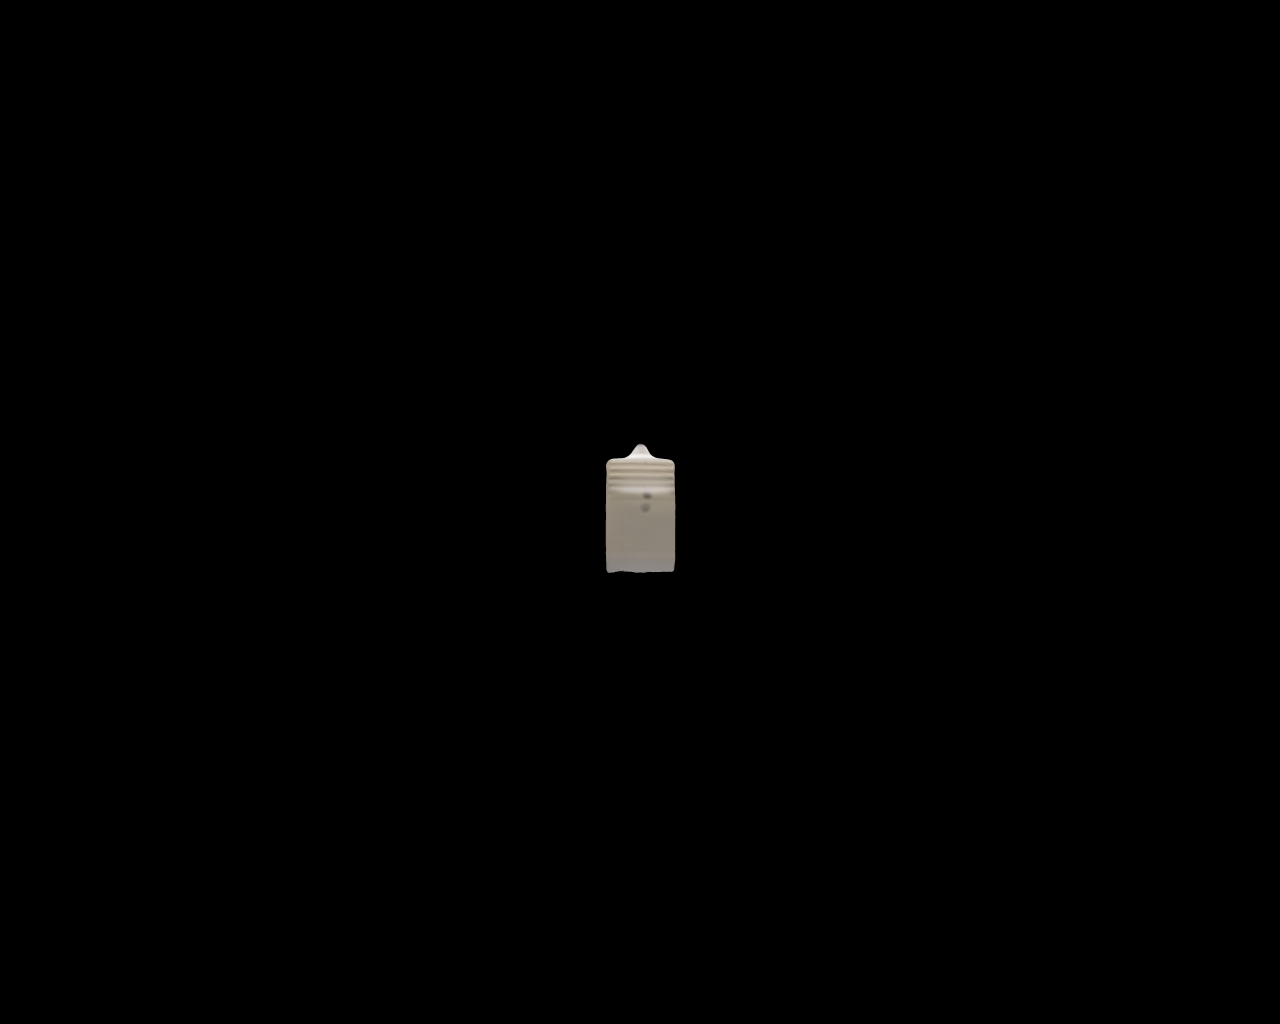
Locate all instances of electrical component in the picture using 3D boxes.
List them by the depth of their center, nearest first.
[{"bbox_3d":[0.001,-0.003,0.650,0.043,0.081,0.043,0,-2,0],"label":"electrical component"}]
